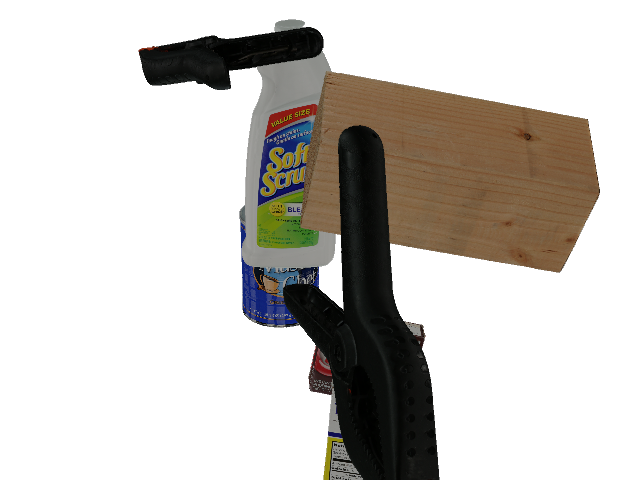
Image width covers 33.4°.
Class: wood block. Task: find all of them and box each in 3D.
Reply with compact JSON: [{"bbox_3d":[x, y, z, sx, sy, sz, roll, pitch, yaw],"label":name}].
[{"bbox_3d":[0.095,-0.052,0.815,0.206,0.090,0.090,10,-44,-4],"label":"wood block"}]

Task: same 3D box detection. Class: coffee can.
[{"bbox_3d":[-0.052,0.027,1.382,0.103,0.140,0.103,0,26,0],"label":"coffee can"}]

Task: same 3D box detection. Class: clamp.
[{"bbox_3d":[0.027,0.052,0.593,0.036,0.210,0.165,-3,-44,-19],"label":"clamp"},{"bbox_3d":[-0.083,-0.152,0.883,0.120,0.039,0.172,-18,21,-36],"label":"clamp"}]

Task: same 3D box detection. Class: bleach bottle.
[{"bbox_3d":[-0.035,-0.096,1.079,0.102,0.251,0.068,0,27,4],"label":"bleach bottle"}]

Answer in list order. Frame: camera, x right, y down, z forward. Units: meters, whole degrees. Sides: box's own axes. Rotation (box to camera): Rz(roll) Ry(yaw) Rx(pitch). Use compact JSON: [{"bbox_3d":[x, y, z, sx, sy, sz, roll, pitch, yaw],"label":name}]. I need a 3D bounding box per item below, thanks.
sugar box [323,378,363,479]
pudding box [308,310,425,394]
[{"bbox_3d":[0.027,0.161,0.821,0.048,0.176,0.093,4,26,6],"label":"sugar box"},{"bbox_3d":[0.050,0.127,1.162,0.113,0.090,0.039,9,24,-4],"label":"pudding box"}]
